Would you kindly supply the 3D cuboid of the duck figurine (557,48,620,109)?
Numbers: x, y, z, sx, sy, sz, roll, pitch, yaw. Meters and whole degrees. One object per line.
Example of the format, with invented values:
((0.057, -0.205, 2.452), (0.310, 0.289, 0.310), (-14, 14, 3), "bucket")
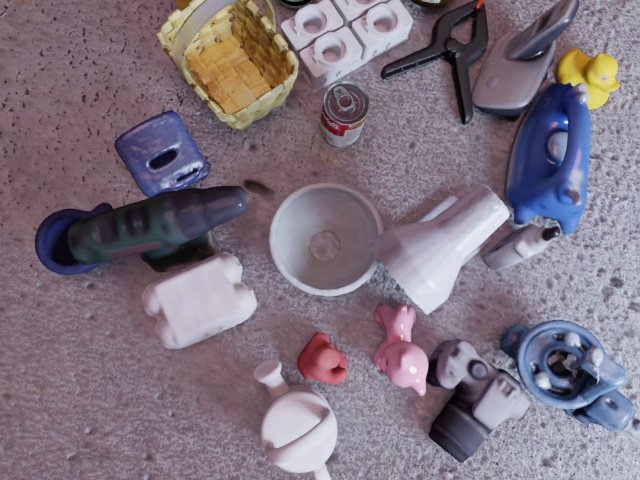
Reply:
((0.438, -0.271, 0.922), (0.077, 0.086, 0.104), (-33, 84, -9), "duck figurine")

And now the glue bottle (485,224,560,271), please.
((0.298, 0.004, 0.820), (0.078, 0.173, 0.037), (-38, 85, -9), "glue bottle")

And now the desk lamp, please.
((0.163, 0.005, 0.790), (0.203, 0.213, 0.118), (-39, 85, -9), "desk lamp")

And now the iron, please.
((0.368, -0.147, 0.868), (0.118, 0.141, 0.258), (10, 80, -2), "iron")

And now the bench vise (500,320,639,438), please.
((0.368, 0.181, 0.771), (0.207, 0.219, 0.121), (23, 79, 0), "bench vise")

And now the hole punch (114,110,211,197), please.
((-0.229, -0.122, 0.844), (0.109, 0.091, 0.101), (-32, 84, -9), "hole punch")

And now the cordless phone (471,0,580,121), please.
((0.312, -0.274, 0.863), (0.094, 0.185, 0.148), (23, 79, 0), "cordless phone")

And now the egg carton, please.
((-0.172, 0.088, 0.823), (0.150, 0.069, 0.107), (-25, 83, -8), "egg carton")

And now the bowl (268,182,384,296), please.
((0.008, 0.003, 0.849), (0.167, 0.074, 0.167), (1, 80, -4), "bowl")

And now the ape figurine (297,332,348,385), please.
((0.006, 0.169, 0.811), (0.076, 0.092, 0.078), (-9, 81, -5), "ape figurine")

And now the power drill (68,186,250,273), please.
((-0.201, -0.013, 0.768), (0.229, 0.208, 0.075), (-14, 81, -6), "power drill")

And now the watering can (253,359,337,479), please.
((-0.033, 0.242, 0.744), (0.173, 0.194, 0.101), (40, 80, 3), "watering can")

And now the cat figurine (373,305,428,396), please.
((0.116, 0.152, 0.809), (0.067, 0.117, 0.128), (0, 80, -4), "cat figurine")

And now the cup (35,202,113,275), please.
((-0.332, -0.002, 0.814), (0.091, 0.095, 0.118), (41, 80, 3), "cup")

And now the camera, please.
((0.207, 0.233, 0.811), (0.143, 0.100, 0.137), (40, 80, 3), "camera")
